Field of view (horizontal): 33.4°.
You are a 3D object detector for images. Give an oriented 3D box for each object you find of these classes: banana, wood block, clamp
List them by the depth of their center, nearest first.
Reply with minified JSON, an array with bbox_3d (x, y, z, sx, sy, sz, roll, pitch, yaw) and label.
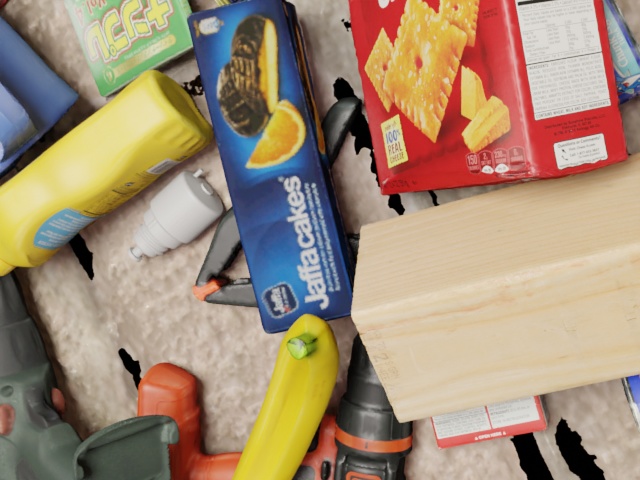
[{"bbox_3d":[0.131,0.025,0.608,0.206,0.090,0.090,-15,121,16],"label":"wood block"},{"bbox_3d":[-0.024,0.108,0.652,0.037,0.069,0.198,35,133,21],"label":"banana"},{"bbox_3d":[-0.005,0.001,0.714,0.172,0.039,0.120,-40,81,16],"label":"clamp"}]

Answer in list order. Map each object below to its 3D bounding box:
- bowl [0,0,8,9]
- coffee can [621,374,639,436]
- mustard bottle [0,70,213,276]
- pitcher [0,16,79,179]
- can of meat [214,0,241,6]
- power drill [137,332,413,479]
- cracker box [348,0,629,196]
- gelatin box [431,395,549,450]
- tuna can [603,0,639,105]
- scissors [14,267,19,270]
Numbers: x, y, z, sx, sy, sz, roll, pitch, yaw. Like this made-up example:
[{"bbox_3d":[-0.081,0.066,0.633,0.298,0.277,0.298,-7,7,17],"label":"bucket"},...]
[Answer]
[{"bbox_3d":[-0.288,-0.226,0.753,0.162,0.055,0.162,2,97,15],"label":"bowl"},{"bbox_3d":[0.254,0.084,0.619,0.140,0.102,0.103,-20,92,17],"label":"coffee can"},{"bbox_3d":[-0.165,-0.034,0.709,0.192,0.096,0.058,-36,87,8],"label":"mustard bottle"},{"bbox_3d":[-0.276,-0.137,0.673,0.149,0.145,0.242,-31,111,25],"label":"pitcher"},{"bbox_3d":[-0.048,-0.210,0.689,0.084,0.057,0.102,-31,89,14],"label":"can of meat"},{"bbox_3d":[-0.030,0.134,0.728,0.188,0.057,0.184,7,99,14],"label":"power drill"},{"bbox_3d":[0.079,-0.137,0.607,0.072,0.164,0.214,-14,96,-25],"label":"cracker box"},{"bbox_3d":[0.103,0.086,0.699,0.073,0.030,0.089,-15,91,17],"label":"gelatin box"},{"bbox_3d":[0.162,-0.119,0.627,0.034,0.086,0.086,-28,89,15],"label":"tuna can"},{"bbox_3d":[-0.248,0.043,0.797,0.096,0.016,0.202,4,98,15],"label":"scissors"}]
